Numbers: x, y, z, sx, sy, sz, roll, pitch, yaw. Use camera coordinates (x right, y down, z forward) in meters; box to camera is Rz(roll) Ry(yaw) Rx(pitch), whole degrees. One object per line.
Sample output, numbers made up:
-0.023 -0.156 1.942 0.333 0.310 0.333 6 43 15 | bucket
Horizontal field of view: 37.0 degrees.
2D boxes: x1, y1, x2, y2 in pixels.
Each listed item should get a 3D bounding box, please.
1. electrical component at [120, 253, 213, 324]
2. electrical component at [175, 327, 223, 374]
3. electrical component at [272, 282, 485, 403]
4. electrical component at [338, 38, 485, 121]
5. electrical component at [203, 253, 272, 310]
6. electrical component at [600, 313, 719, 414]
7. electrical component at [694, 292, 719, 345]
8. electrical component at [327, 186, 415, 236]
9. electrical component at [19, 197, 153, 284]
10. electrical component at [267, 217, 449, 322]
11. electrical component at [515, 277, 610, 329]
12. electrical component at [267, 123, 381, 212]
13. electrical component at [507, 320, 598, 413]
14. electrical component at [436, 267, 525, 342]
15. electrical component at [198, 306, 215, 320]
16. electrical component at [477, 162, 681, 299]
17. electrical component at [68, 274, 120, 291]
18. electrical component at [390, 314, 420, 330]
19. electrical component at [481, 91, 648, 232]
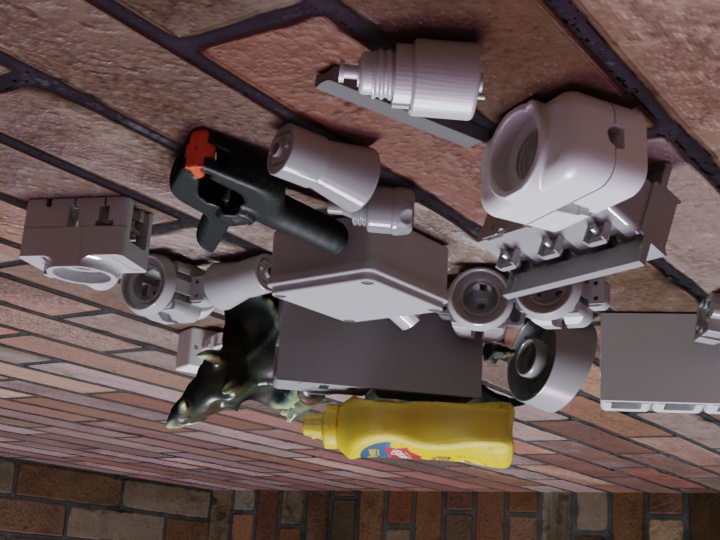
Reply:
-0.179 0.017 0.975 0.078 0.058 0.057 -5 164 27 | electrical component
-0.168 0.094 1.249 0.066 0.047 0.077 14 161 -30 | electrical component
0.017 0.064 1.002 0.186 0.105 0.060 6 164 -7 | electrical component
0.028 -0.100 0.557 0.078 0.040 0.040 4 164 -2 | electrical component
-0.102 0.008 0.957 0.065 0.044 0.044 -15 155 37 | electrical component
0.314 0.093 1.063 0.150 0.089 0.061 0 163 12 | electrical component
0.342 0.048 0.986 0.055 0.048 0.066 11 164 3 | electrical component
0.008 -0.044 0.766 0.061 0.035 0.035 5 164 5 | electrical component
-0.216 -0.022 0.850 0.089 0.055 0.050 -1 163 15 | electrical component
0.000 0.000 0.876 0.109 0.056 0.109 -9 159 37 | electrical component
0.163 0.018 0.899 0.078 0.058 0.057 -5 164 28 | electrical component
-0.025 -0.067 0.683 0.065 0.044 0.044 19 158 -29 | electrical component
0.195 0.094 1.090 0.064 0.099 0.099 17 160 -20 | electrical component
0.107 0.030 0.952 0.078 0.058 0.057 7 165 10 | electrical component
-0.160 0.029 1.038 0.040 0.040 0.078 8 163 -16 | electrical component
0.141 -0.032 0.719 0.063 0.078 0.121 37 150 -24 | electrical component
-0.236 -0.004 0.945 0.044 0.044 0.065 2 168 6 | electrical component
0.033 0.025 0.954 0.046 0.040 0.040 44 149 -16 | electrical component
0.115 -0.063 0.634 0.059 0.053 0.095 12 160 -25 | electrical component
